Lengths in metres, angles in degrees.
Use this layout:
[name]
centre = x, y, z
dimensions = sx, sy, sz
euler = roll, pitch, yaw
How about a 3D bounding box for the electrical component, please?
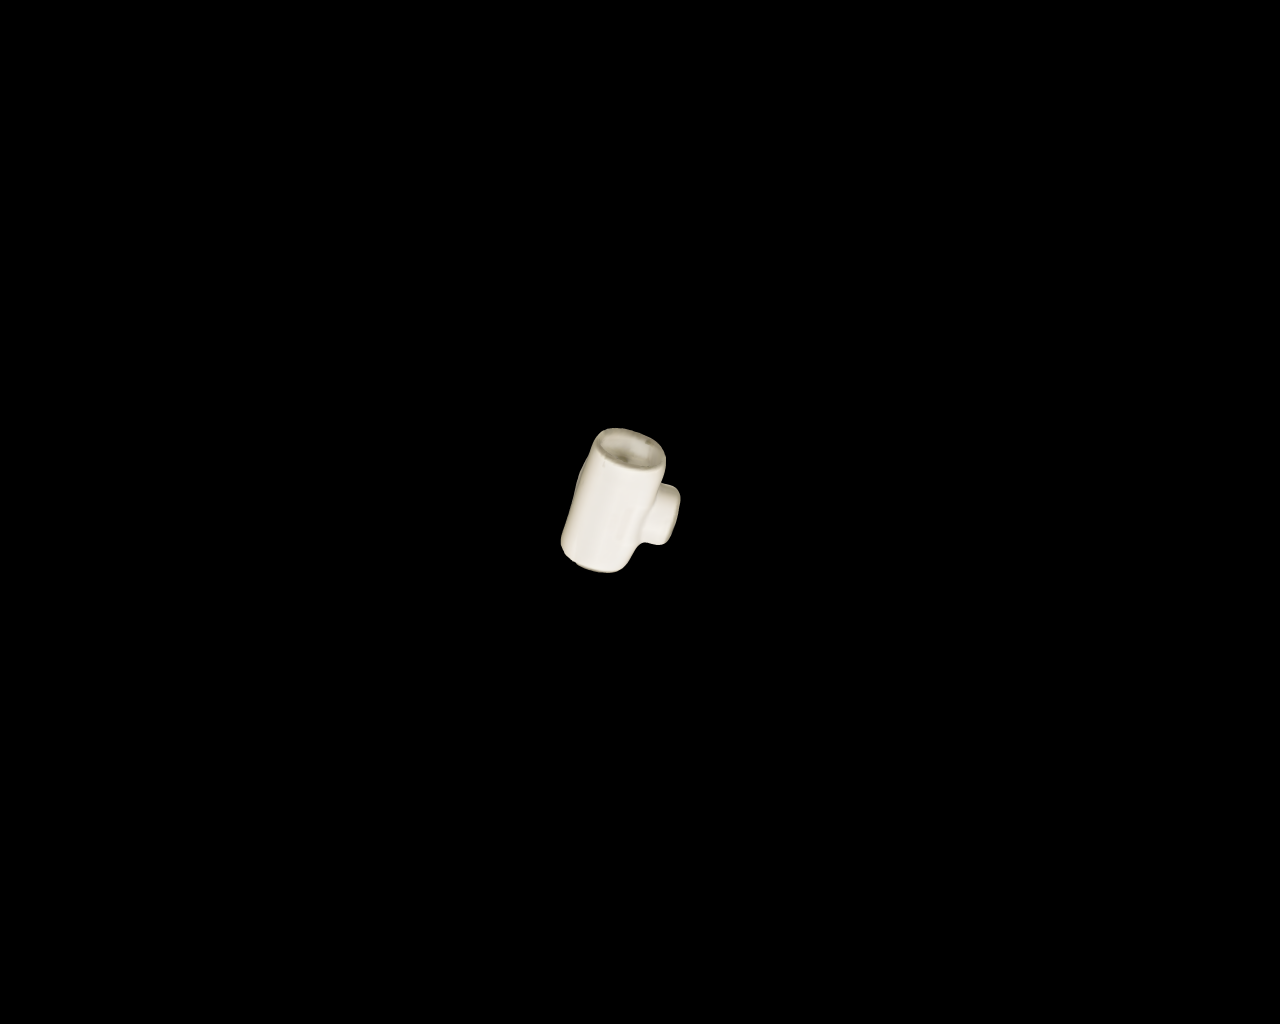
[electrical component]
centre = 0.001, -0.003, 0.650
dimensions = 0.079, 0.077, 0.043
euler = 15, 32, -9
